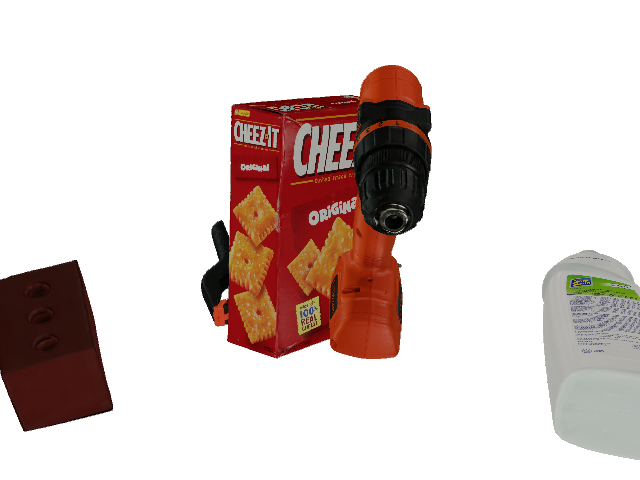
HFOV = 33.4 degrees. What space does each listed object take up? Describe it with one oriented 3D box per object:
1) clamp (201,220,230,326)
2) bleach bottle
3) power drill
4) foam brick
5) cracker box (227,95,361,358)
[{"bbox_3d":[-0.082,0.035,1.257,0.120,0.039,0.171,-2,40,10],"label":"clamp"},{"bbox_3d":[0.222,0.069,0.817,0.102,0.068,0.250,9,24,6],"label":"bleach bottle"},{"bbox_3d":[0.043,-0.008,0.758,0.057,0.188,0.184,8,35,0],"label":"power drill"},{"bbox_3d":[-0.154,0.060,0.612,0.053,0.051,0.078,-14,42,-11],"label":"foam brick"},{"bbox_3d":[-0.003,-0.018,0.964,0.072,0.214,0.163,15,18,39],"label":"cracker box"}]
